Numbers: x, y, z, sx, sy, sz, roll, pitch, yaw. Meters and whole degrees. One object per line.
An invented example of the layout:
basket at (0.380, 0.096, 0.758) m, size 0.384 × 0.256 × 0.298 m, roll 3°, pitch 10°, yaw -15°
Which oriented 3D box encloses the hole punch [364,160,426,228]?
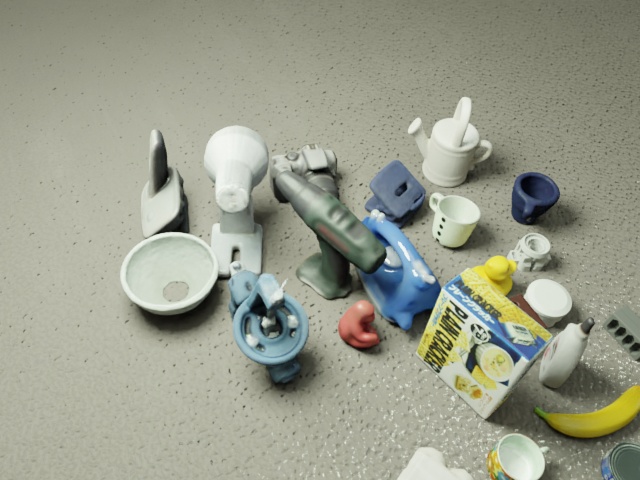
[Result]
hole punch at (0.159, -0.096, 1.173) m, size 0.101 × 0.091 × 0.109 m, roll 34°, pitch 57°, yaw 20°

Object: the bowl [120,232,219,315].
bowl at (-0.262, 0.072, 1.018) m, size 0.167 × 0.075 × 0.167 m, roll 2°, pitch 52°, yaw -3°

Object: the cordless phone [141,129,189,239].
cordless phone at (-0.304, -0.102, 1.080) m, size 0.094 × 0.185 × 0.147 m, roll -10°, pitch 53°, yaw -12°

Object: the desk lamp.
desk lamp at (-0.152, -0.071, 1.050) m, size 0.118 × 0.213 × 0.203 m, roll -1°, pitch 52°, yaw -5°

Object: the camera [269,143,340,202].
camera at (-0.022, -0.122, 1.172) m, size 0.143 × 0.101 × 0.136 m, roll -11°, pitch 54°, yaw -13°

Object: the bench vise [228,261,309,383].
bench vise at (-0.103, 0.107, 0.910) m, size 0.207 × 0.220 × 0.122 m, roll 37°, pitch 58°, yaw 22°

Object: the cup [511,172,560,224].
cup at (0.427, -0.069, 1.171) m, size 0.091 × 0.095 × 0.118 m, roll 23°, pitch 54°, yaw 13°

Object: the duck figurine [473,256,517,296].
duck figurine at (0.317, 0.065, 1.063) m, size 0.105 × 0.086 × 0.077 m, roll -12°, pitch 54°, yaw -13°

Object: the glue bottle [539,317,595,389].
glue bottle at (0.406, 0.173, 0.931) m, size 0.037 × 0.173 × 0.078 m, roll 18°, pitch 53°, yaw 10°

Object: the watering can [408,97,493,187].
watering can at (0.276, -0.212, 1.208) m, size 0.173 × 0.194 × 0.101 m, roll -5°, pitch 53°, yaw -8°

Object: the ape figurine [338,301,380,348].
ape figurine at (0.071, 0.138, 0.982) m, size 0.076 × 0.092 × 0.078 m, roll 6°, pitch 52°, yaw 0°

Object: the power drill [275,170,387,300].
power drill at (0.009, 0.004, 1.008) m, size 0.229 × 0.208 × 0.076 m, roll 34°, pitch 57°, yaw 20°

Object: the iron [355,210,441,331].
iron at (0.131, 0.027, 1.042) m, size 0.119 × 0.141 × 0.257 m, roll -20°, pitch 56°, yaw -19°

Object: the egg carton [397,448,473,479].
egg carton at (0.152, 0.378, 0.815) m, size 0.107 × 0.069 × 0.150 m, roll 32°, pitch 56°, yaw 19°
